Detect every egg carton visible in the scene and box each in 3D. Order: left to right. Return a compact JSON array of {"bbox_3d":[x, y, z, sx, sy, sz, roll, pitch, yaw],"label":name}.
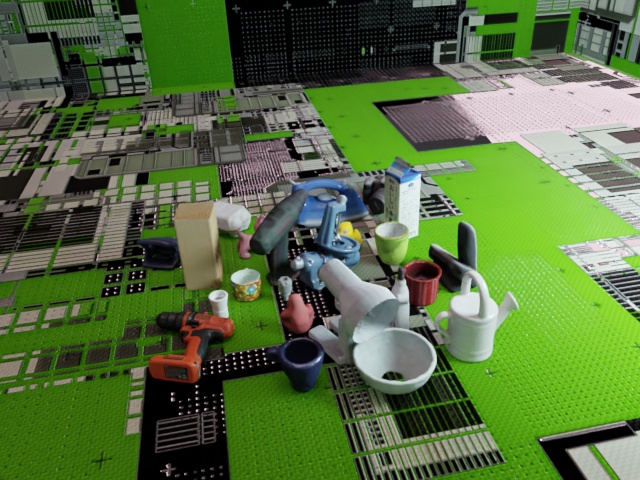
[{"bbox_3d":[-0.287,-0.063,1.719,0.150,0.069,0.107,12,34,22],"label":"egg carton"}]

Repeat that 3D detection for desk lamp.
[{"bbox_3d":[0.062,0.156,1.192,0.118,0.214,0.202,-23,36,-30],"label":"desk lamp"}]

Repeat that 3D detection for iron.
[{"bbox_3d":[0.022,-0.128,1.740,0.258,0.141,0.118,-5,31,-5],"label":"iron"}]

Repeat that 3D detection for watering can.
[{"bbox_3d":[0.327,0.150,1.204,0.173,0.194,0.100,-21,35,-28],"label":"watering can"}]

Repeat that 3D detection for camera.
[{"bbox_3d":[0.191,-0.147,1.800,0.142,0.101,0.137,15,35,26],"label":"camera"}]

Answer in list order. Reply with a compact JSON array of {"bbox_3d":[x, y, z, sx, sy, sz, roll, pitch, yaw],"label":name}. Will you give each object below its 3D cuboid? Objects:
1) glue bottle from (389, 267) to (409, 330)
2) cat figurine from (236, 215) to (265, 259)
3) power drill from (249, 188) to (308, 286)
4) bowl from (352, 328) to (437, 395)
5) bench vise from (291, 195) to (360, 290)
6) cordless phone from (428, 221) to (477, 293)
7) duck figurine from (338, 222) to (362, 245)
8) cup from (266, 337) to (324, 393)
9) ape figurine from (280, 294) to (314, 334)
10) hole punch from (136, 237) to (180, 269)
[{"bbox_3d":[0.176,0.135,1.260,0.037,0.173,0.078,-6,31,-6],"label":"glue bottle"},{"bbox_3d":[-0.173,-0.021,1.595,0.128,0.118,0.067,-14,33,-19],"label":"cat figurine"},{"bbox_3d":[-0.094,0.001,1.466,0.075,0.209,0.230,14,34,25],"label":"power drill"},{"bbox_3d":[0.149,0.256,1.154,0.167,0.075,0.167,-1,31,1],"label":"bowl"},{"bbox_3d":[0.023,0.008,1.435,0.121,0.220,0.208,16,35,27],"label":"bench vise"},{"bbox_3d":[0.338,0.021,1.427,0.094,0.185,0.147,-19,35,-26],"label":"cordless phone"},{"bbox_3d":[0.073,-0.011,1.595,0.077,0.086,0.105,24,39,36],"label":"duck figurine"},{"bbox_3d":[-0.049,0.256,1.147,0.117,0.095,0.092,3,31,9],"label":"cup"},{"bbox_3d":[-0.052,0.162,1.307,0.078,0.092,0.076,-5,31,-5],"label":"ape figurine"},{"bbox_3d":[-0.436,0.019,1.571,0.108,0.091,0.101,4,32,11],"label":"hole punch"}]
